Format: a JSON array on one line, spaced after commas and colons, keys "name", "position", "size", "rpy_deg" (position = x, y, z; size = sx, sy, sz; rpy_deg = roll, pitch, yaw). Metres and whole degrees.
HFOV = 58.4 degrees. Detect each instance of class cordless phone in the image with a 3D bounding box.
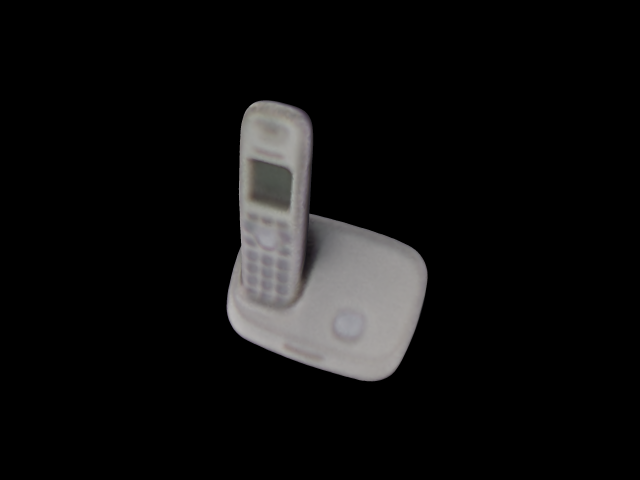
[{"name": "cordless phone", "position": [0.004, 0.001, 0.400], "size": [0.147, 0.185, 0.094], "rpy_deg": [14, 42, 17]}]
